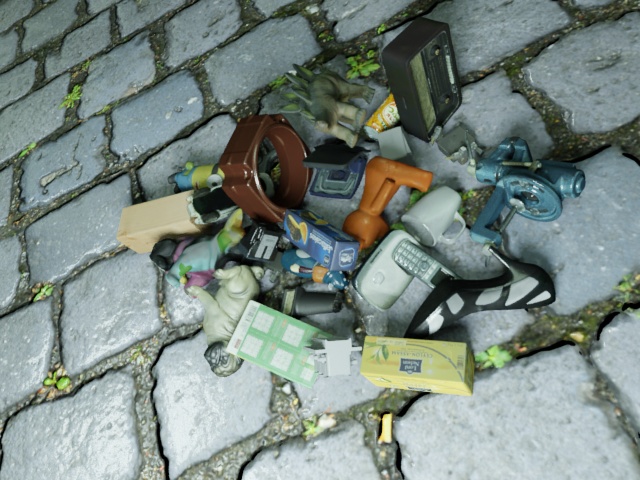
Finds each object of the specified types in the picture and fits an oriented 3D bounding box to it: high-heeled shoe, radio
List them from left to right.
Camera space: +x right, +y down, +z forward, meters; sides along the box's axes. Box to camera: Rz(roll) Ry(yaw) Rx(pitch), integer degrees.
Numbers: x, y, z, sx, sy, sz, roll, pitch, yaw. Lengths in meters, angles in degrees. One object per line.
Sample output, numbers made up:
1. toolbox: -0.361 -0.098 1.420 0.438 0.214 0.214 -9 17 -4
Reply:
1. radio: 0.212 -0.320 1.084 0.131 0.229 0.073 -47 55 -11
2. high-heeled shoe: 0.269 0.122 0.907 0.145 0.086 0.248 43 100 -4

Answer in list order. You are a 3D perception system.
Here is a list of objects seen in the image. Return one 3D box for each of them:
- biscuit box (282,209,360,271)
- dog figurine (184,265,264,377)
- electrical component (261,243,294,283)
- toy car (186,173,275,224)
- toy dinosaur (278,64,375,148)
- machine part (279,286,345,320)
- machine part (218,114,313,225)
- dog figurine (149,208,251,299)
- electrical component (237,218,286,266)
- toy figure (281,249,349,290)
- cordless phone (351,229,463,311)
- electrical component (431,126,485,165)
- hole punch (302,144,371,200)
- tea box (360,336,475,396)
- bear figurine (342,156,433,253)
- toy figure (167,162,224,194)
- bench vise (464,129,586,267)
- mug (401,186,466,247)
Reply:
1. biscuit box: -0.002 -0.003 1.064 0.203 0.059 0.062 34 116 51
2. dog figurine: -0.166 0.161 1.084 0.172 0.121 0.191 -32 68 10
3. electrical component: -0.094 0.045 1.148 0.063 0.021 0.094 18 72 33
4. toy car: -0.202 -0.096 1.215 0.202 0.056 0.073 -20 85 -12
5. toy dinosaur: 0.017 -0.318 1.186 0.199 0.105 0.471 22 27 -2
6. machine part: -0.019 0.125 1.060 0.139 0.039 0.084 -8 52 24
7. machine part: -0.107 -0.151 1.146 0.087 0.201 0.201 -1 57 37
8. dog figurine: -0.249 0.014 1.191 0.219 0.108 0.192 -43 51 -8
9. electrical component: -0.130 0.019 1.116 0.048 0.074 0.119 39 105 46
10. toy figure: -0.009 0.058 1.076 0.155 0.057 0.064 17 51 34
11. cordless phone: 0.166 0.082 0.980 0.184 0.088 0.146 36 81 16
12. electrical component: 0.274 -0.195 1.095 0.078 0.045 0.102 -34 55 6
13. hole punch: 0.036 -0.151 1.170 0.142 0.092 0.116 7 36 31
14. tea box: 0.163 0.208 0.891 0.170 0.098 0.068 -2 62 26
15. bear figurine: 0.124 -0.062 1.064 0.120 0.132 0.195 -140 64 -76
16. toy figure: -0.282 -0.148 1.310 0.180 0.082 0.089 4 67 29
17. bench vise: 0.333 -0.077 0.959 0.224 0.128 0.240 24 70 35
18. mug: 0.227 -0.047 1.016 0.110 0.080 0.107 33 71 34
